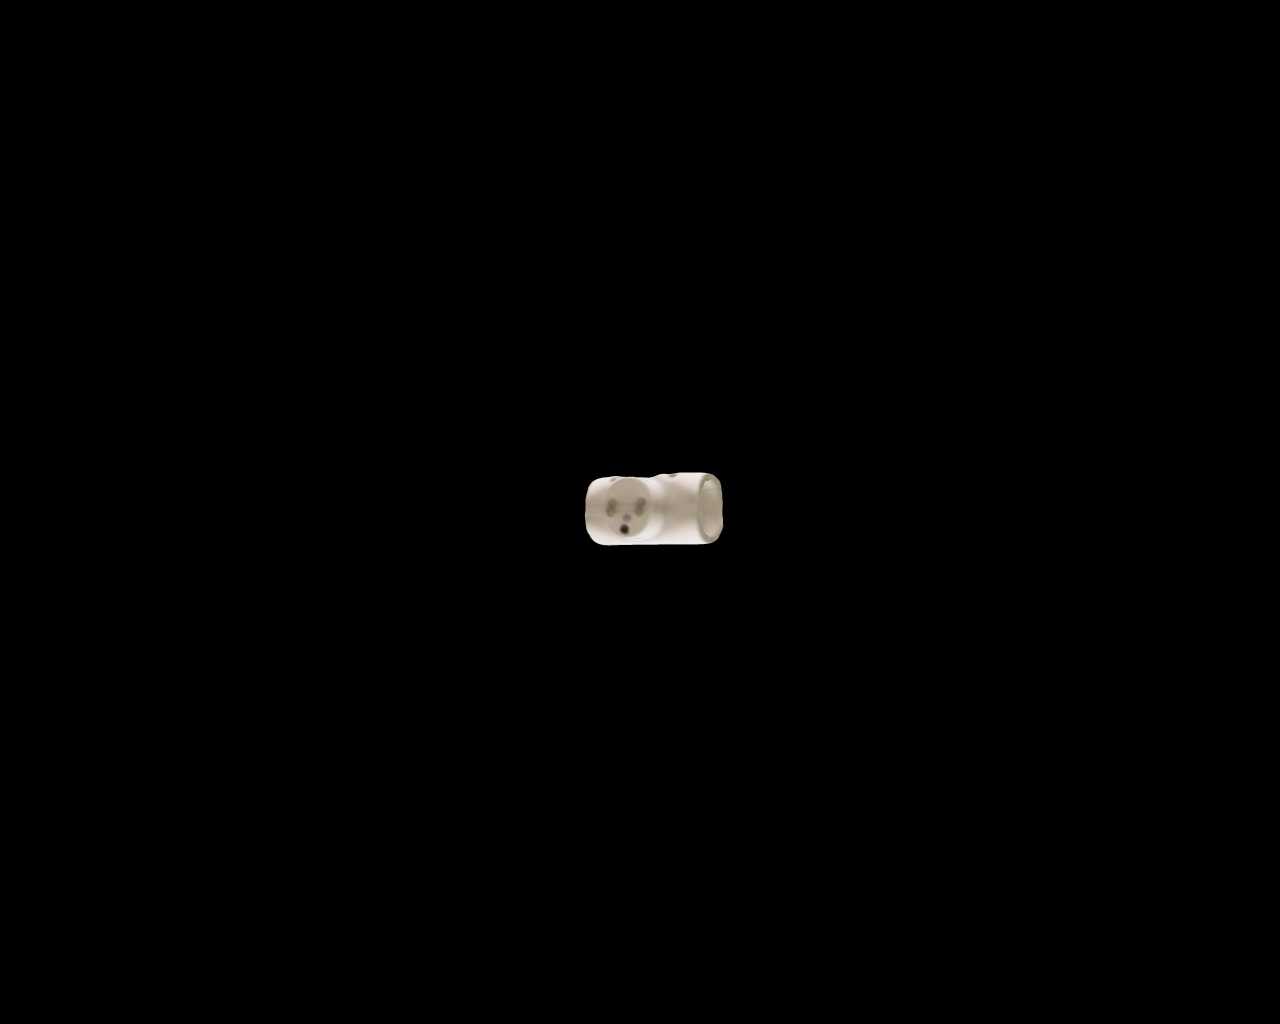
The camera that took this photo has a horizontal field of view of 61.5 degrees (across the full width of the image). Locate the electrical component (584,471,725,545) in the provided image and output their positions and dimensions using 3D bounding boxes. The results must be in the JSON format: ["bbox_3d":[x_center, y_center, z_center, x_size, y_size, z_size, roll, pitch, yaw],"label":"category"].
[{"bbox_3d":[0.001,-0.003,0.650,0.077,0.044,0.079,-2,-3,27],"label":"electrical component"}]
